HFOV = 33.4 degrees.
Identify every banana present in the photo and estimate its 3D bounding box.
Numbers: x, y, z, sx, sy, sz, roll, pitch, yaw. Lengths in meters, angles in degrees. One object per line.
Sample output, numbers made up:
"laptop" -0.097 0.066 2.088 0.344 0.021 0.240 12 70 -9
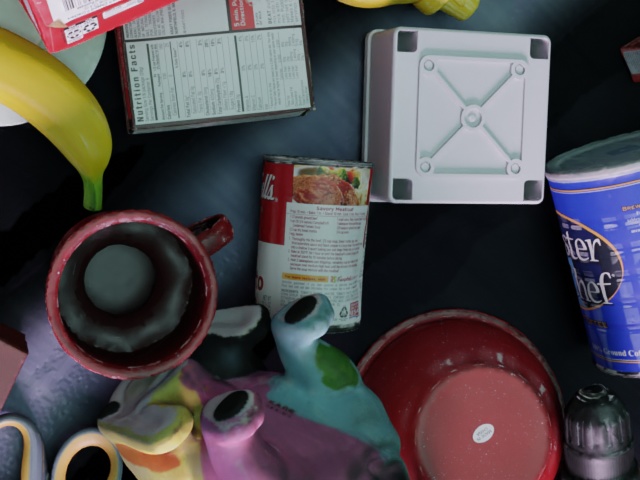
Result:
"banana" -0.187 -0.085 0.578 0.197 0.037 0.069 30 90 -26

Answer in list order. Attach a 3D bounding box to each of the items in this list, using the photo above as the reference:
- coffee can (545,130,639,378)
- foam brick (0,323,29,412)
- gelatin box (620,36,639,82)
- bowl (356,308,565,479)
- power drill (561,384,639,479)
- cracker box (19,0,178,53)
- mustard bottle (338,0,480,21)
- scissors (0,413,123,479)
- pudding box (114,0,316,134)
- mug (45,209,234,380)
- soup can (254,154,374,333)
"coffee can" 0.214 0.006 0.701 0.102 0.103 0.140 -20 101 -15
"foam brick" -0.206 0.081 0.605 0.051 0.053 0.078 26 89 -19
"gelatin box" 0.259 -0.139 0.715 0.089 0.073 0.030 -30 104 -12
"bowl" 0.096 0.124 0.688 0.162 0.055 0.162 1 85 -13
"power drill" 0.236 0.157 0.720 0.187 0.057 0.184 -19 114 -28
"cracker box" -0.113 -0.216 0.541 0.164 0.072 0.214 -28 68 -13
"mustard bottle" 0.021 -0.198 0.642 0.191 0.058 0.096 36 90 -18
"scissors" -0.158 0.199 0.651 0.096 0.016 0.202 -11 99 -16
"pudding box" -0.064 -0.113 0.632 0.113 0.039 0.090 -7 95 -12
"mug" -0.102 0.019 0.614 0.117 0.082 0.093 -35 105 -11
"soup can" -0.004 0.001 0.651 0.068 0.069 0.102 2 96 -18
